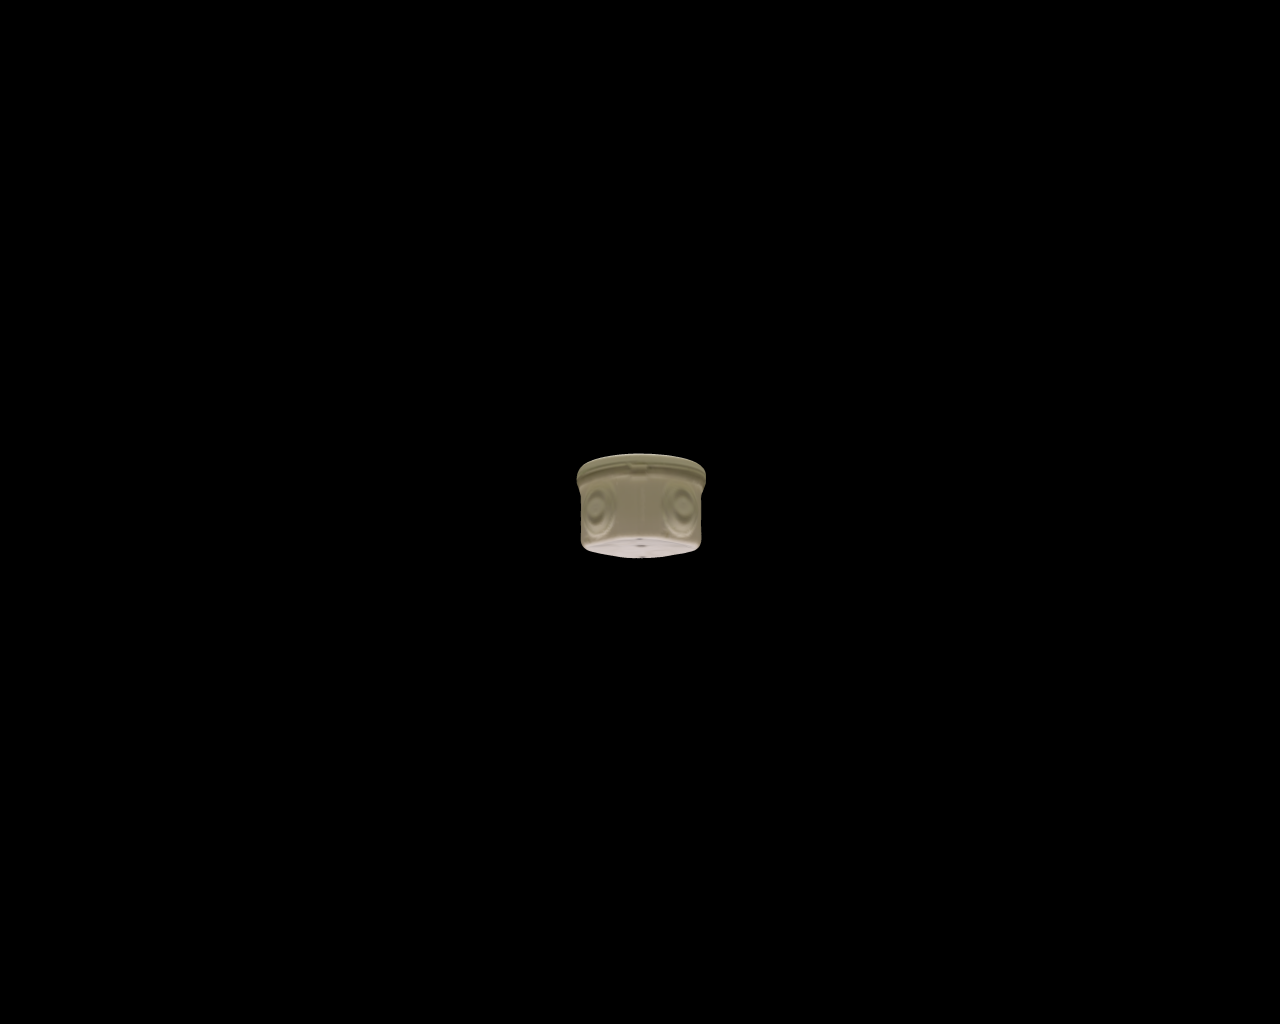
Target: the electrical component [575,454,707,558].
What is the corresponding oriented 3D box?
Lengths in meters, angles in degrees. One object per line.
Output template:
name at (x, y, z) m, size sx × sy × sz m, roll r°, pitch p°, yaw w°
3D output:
electrical component at (0.001, -0.003, 0.650) m, size 0.080 × 0.051 × 0.080 m, roll 0°, pitch -12°, yaw 0°
